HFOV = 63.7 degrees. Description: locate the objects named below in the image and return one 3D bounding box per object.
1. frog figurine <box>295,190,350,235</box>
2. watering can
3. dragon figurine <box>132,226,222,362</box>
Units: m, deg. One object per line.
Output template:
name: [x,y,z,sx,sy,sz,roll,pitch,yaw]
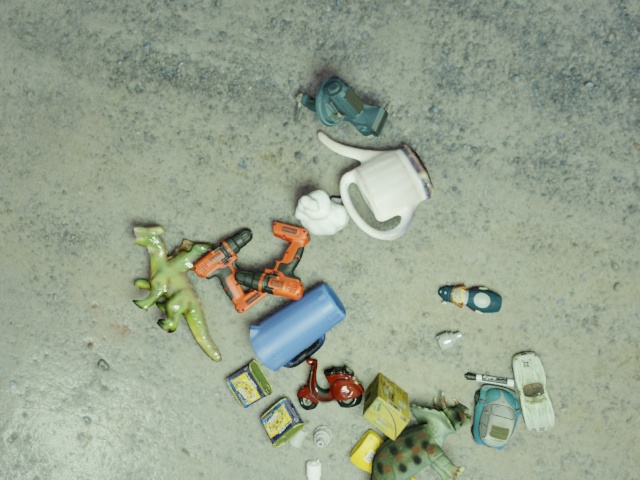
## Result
frog figurine: [0.004,-0.065,1.301,0.137,0.160,0.122,15,98,7]
watering can: [0.145,-0.171,1.299,0.224,0.103,0.352,-26,73,0]
dragon figurine: [-0.359,0.117,1.401,0.409,0.122,0.243,40,89,-4]
